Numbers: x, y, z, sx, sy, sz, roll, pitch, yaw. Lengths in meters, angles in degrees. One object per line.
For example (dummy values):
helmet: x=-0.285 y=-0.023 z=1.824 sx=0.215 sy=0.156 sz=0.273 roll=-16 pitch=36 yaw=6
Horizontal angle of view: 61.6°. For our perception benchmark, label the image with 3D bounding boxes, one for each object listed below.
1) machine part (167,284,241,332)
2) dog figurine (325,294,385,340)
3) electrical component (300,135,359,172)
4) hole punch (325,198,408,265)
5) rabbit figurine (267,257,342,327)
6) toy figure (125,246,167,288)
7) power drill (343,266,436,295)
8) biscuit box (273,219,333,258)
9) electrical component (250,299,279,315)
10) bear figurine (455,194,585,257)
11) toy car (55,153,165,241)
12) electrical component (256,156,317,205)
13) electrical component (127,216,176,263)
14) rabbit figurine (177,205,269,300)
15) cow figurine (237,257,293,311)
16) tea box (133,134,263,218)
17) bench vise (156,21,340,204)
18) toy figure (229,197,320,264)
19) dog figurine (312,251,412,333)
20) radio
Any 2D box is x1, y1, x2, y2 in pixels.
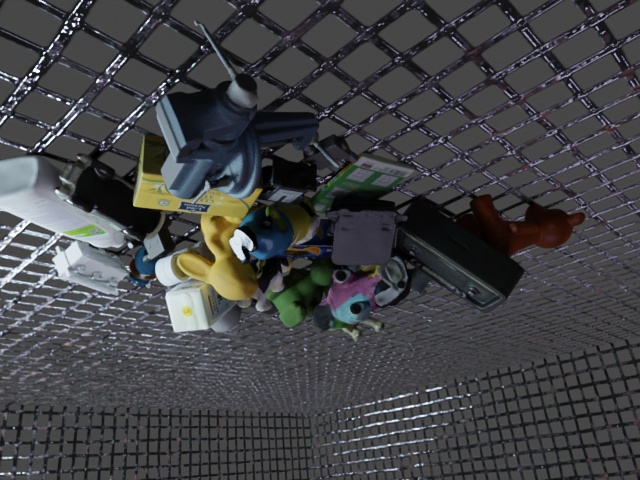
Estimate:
machine part: x=-0.246 y=0.124 z=1.156 sx=0.079 sy=0.079 sz=0.243 roll=-18 pitch=132 yaw=24
dog figurine: x=0.058 y=0.162 z=1.372 sx=0.172 sy=0.121 sz=0.190 roll=-28 pitch=133 yaw=33
electrical component: x=0.012 y=-0.129 z=0.791 sx=0.063 sy=0.021 sz=0.094 roll=-22 pitch=150 yaw=31
hole punch: x=0.071 y=-0.026 z=0.938 sx=0.142 sy=0.092 sz=0.115 roll=4 pitch=124 yaw=-7
rabbit figurine: x=-0.012 y=0.099 z=1.169 sx=0.170 sy=0.121 sz=0.159 roll=-41 pitch=156 yaw=14
toy figure: x=-0.341 y=0.052 z=1.062 sx=0.058 sy=0.064 sz=0.154 roll=-36 pitch=180 yaw=-35
power drill: x=0.150 y=0.068 z=1.181 sx=0.207 sy=0.086 sz=0.231 roll=-4 pitch=145 yaw=-15
biscuit box: x=-0.002 y=-0.003 z=1.017 sx=0.203 sy=0.059 sz=0.062 roll=0 pitch=155 yaw=-14
electrical component: x=-0.106 y=0.135 z=1.298 sx=0.115 sy=0.058 sz=0.134 roll=-20 pitch=152 yaw=32
bear figurine: x=0.380 y=-0.032 z=1.015 sx=0.196 sy=0.132 sz=0.120 roll=-20 pitch=159 yaw=-13
toy car: x=-0.307 y=-0.058 z=0.805 sx=0.056 sy=0.073 sz=0.201 roll=23 pitch=169 yaw=29
electrical component: x=-0.061 y=-0.083 z=0.817 sx=0.075 sy=0.047 sz=0.119 roll=9 pitch=163 yaw=-28
electrical component: x=-0.298 y=-0.005 z=0.942 sx=0.102 sy=0.078 sz=0.045 roll=-20 pitch=176 yaw=39
rabbit figurine: x=-0.157 y=0.022 z=0.903 sx=0.162 sy=0.173 sz=0.121 roll=-18 pitch=157 yaw=16
cow figurine: x=-0.103 y=0.056 z=1.057 sx=0.068 sy=0.167 sz=0.098 roll=14 pitch=126 yaw=13
tea box: x=-0.178 y=-0.088 z=0.782 sx=0.169 sy=0.068 sz=0.098 roll=4 pitch=153 yaw=-23
bench vise: x=-0.088 y=-0.131 z=0.661 sx=0.240 sy=0.129 sz=0.223 roll=-15 pitch=153 yaw=-38
toy figure: x=-0.069 y=-0.023 z=0.858 sx=0.082 sy=0.089 sz=0.180 roll=-18 pitch=-177 yaw=40
dog figurine: x=0.079 y=0.118 z=1.092 sx=0.191 sy=0.108 sz=0.219 roll=-23 pitch=162 yaw=-15
radio: x=0.242 y=0.033 z=0.984 sx=0.230 sy=0.073 sz=0.131 roll=37 pitch=162 yaw=14
